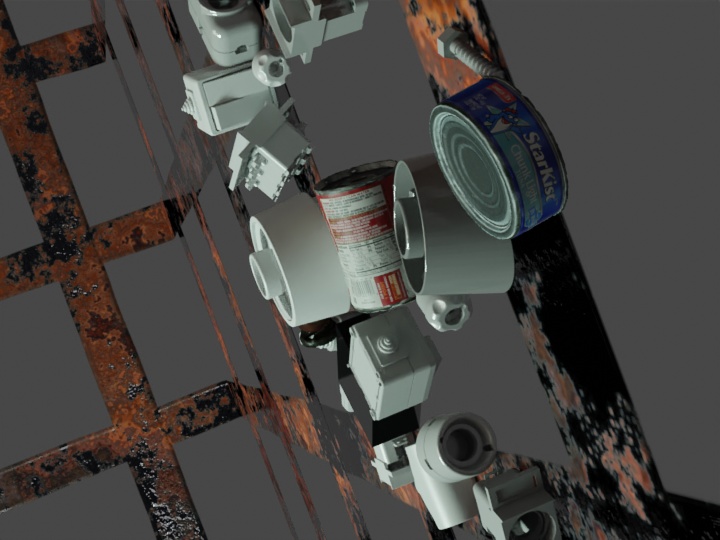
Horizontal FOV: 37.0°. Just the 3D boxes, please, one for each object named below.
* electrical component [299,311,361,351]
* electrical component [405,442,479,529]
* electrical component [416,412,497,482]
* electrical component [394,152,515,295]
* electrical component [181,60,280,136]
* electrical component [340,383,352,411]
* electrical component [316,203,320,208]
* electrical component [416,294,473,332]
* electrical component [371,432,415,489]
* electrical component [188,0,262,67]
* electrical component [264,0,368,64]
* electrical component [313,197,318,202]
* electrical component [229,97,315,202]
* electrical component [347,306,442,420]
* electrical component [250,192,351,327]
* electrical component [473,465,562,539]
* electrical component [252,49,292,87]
[{"bbox_3d":[-0.022,0.063,1.081,0.040,0.078,0.040,173,90,-69],"label":"electrical component"},{"bbox_3d":[0.071,0.187,0.962,0.079,0.043,0.077,128,120,-74],"label":"electrical component"},{"bbox_3d":[0.077,0.139,0.849,0.055,0.055,0.047,68,162,7],"label":"electrical component"},{"bbox_3d":[0.058,-0.030,0.708,0.099,0.064,0.099,172,90,-82],"label":"electrical component"},{"bbox_3d":[-0.138,-0.180,1.117,0.061,0.096,0.061,35,143,62],"label":"electrical component"},{"bbox_3d":[0.000,0.120,1.137,0.081,0.043,0.043,89,156,-54],"label":"electrical component"},{"bbox_3d":[-0.013,-0.044,0.922,0.045,0.055,0.045,159,90,-76],"label":"electrical component"},{"bbox_3d":[0.057,0.016,0.789,0.061,0.035,0.035,-122,17,-48],"label":"electrical component"},{"bbox_3d":[0.037,0.183,1.093,0.081,0.042,0.063,172,81,-76],"label":"electrical component"},{"bbox_3d":[-0.137,-0.262,1.086,0.059,0.054,0.095,98,148,-63],"label":"electrical component"},{"bbox_3d":[-0.030,-0.187,0.763,0.081,0.064,0.042,115,132,-72],"label":"electrical component"},{"bbox_3d":[-0.019,-0.038,0.985,0.063,0.042,0.081,-122,18,-44],"label":"electrical component"},{"bbox_3d":[-0.090,-0.116,1.082,0.063,0.078,0.121,40,165,-2],"label":"electrical component"},{"bbox_3d":[0.030,0.076,0.922,0.096,0.061,0.061,95,151,-61],"label":"electrical component"},{"bbox_3d":[-0.057,-0.004,0.899,0.108,0.060,0.108,159,90,-76],"label":"electrical component"},{"bbox_3d":[0.115,0.181,0.790,0.064,0.042,0.081,-140,32,-66],"label":"electrical component"},{"bbox_3d":[-0.087,-0.196,1.033,0.061,0.035,0.035,-138,30,-66],"label":"electrical component"}]
